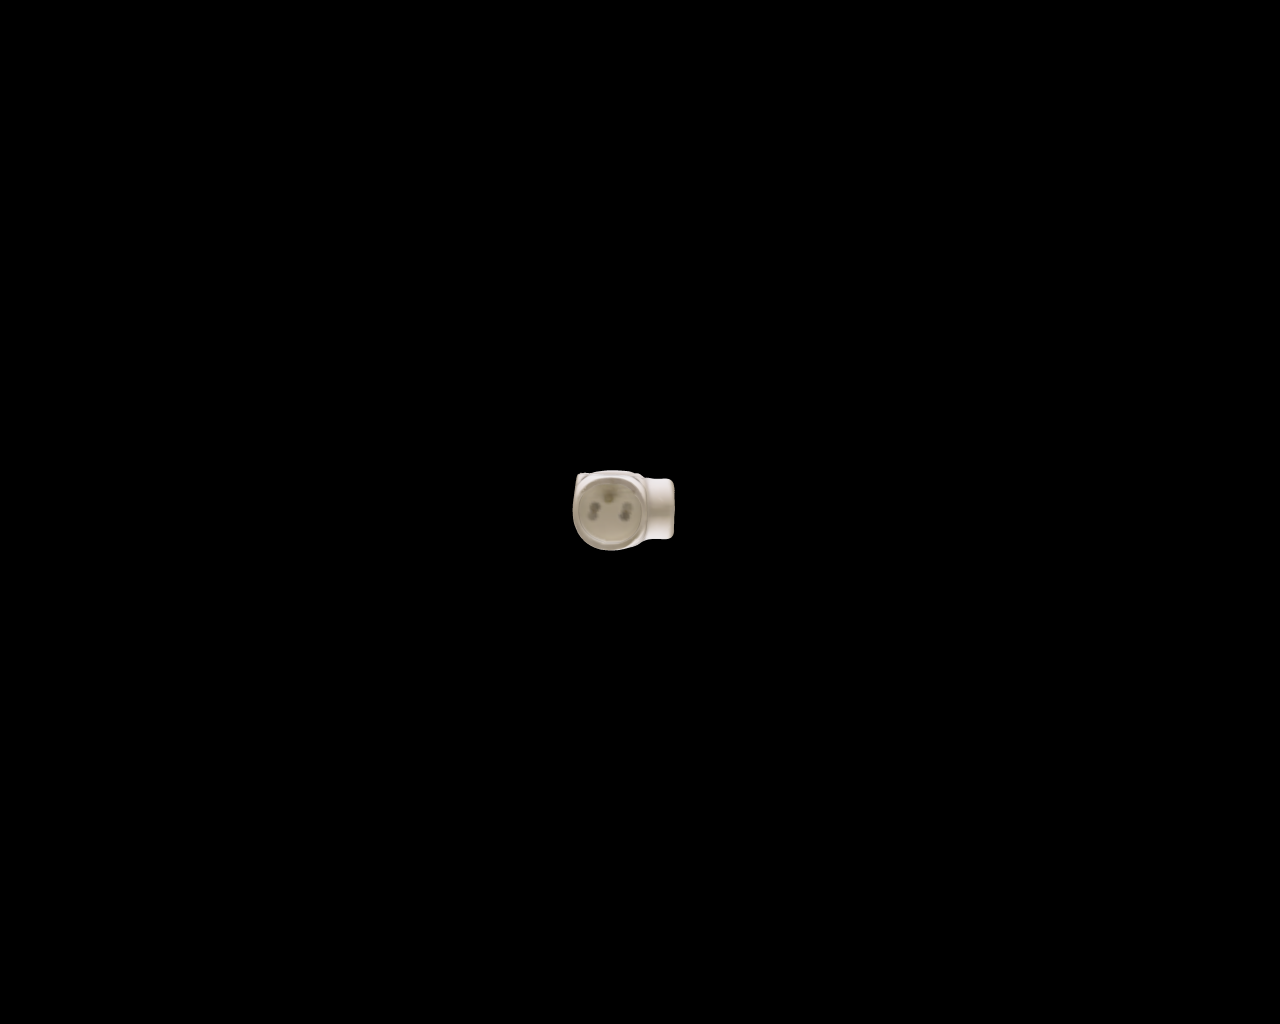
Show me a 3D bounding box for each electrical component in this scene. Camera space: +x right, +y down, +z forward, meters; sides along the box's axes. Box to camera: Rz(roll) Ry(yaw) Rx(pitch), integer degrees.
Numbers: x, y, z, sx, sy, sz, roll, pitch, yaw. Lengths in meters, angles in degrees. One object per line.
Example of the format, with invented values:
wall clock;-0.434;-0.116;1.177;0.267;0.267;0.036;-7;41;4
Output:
electrical component;0.001;-0.003;0.650;0.079;0.044;0.077;0;5;0
